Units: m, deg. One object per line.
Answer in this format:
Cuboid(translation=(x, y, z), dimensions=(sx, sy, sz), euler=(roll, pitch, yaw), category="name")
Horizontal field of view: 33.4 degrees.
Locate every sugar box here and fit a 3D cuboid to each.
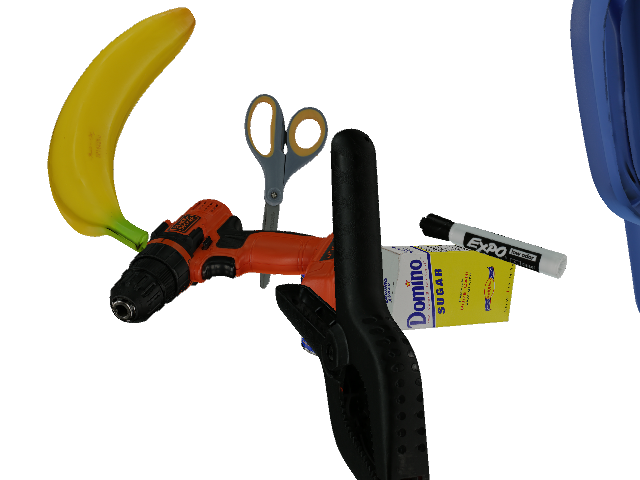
Cuboid(translation=(0.147, 0.053, 1.247), dimensions=(0.175, 0.093, 0.048), euler=(-3, 14, -33), category="sugar box")

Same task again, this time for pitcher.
Cuboid(translation=(0.216, -0.064, 0.591), dimensions=(0.149, 0.243, 0.145), euler=(-6, 22, 11), category="pitcher")

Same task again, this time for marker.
Cuboid(translation=(0.131, 0.002, 0.828), dimensions=(0.121, 0.020, 0.020), euler=(19, 10, 30), category="marker")

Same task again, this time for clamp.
Cuboid(translation=(0.022, 0.052, 0.604), dimensions=(0.036, 0.210, 0.165), euler=(-3, -44, -19), category="clamp")

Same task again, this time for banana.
Cuboid(translation=(-0.123, -0.072, 0.643), dimensions=(0.069, 0.197, 0.037), euler=(9, -37, -5), category="banana")

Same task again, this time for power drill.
Cuboid(translation=(-0.066, 0.025, 0.915), dimensions=(0.188, 0.057, 0.184), euler=(9, 31, 18), category="power drill")

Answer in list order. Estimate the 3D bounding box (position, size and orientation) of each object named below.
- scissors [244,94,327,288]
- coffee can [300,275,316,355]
Cuboid(translation=(-0.030, -0.056, 1.107), dimensions=(0.096, 0.202, 0.016), euler=(-8, -8, -8), category="scissors")
Cuboid(translation=(0.022, 0.083, 1.526), dimensions=(0.103, 0.140, 0.103), euler=(0, 21, 0), category="coffee can")
